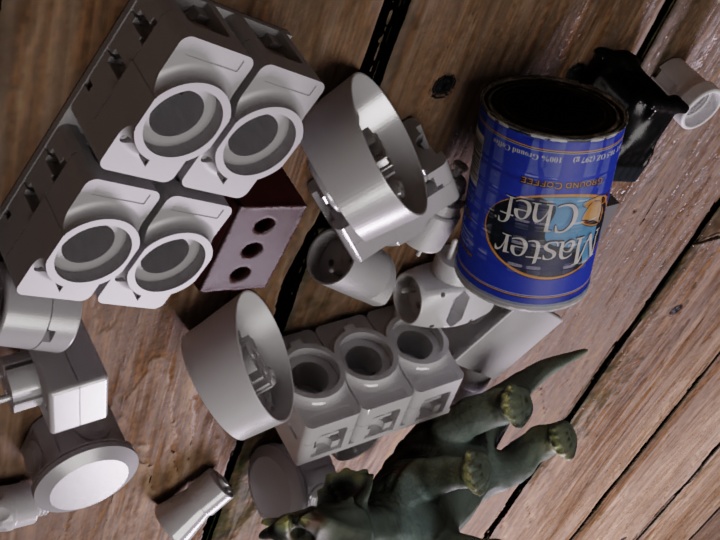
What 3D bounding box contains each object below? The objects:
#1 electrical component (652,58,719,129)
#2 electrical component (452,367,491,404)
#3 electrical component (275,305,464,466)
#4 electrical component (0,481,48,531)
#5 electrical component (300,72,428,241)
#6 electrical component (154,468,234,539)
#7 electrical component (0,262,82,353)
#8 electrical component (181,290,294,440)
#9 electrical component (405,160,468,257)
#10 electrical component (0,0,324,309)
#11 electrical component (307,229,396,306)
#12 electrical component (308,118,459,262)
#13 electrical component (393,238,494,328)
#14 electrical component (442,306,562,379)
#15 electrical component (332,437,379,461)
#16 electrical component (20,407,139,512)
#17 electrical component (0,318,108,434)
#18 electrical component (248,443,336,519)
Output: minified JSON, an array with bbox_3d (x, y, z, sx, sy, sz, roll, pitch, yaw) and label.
[{"bbox_3d":[0.259,-0.142,0.859,0.040,0.046,0.040,-24,147,-17],"label":"electrical component"},{"bbox_3d":[0.109,0.112,1.072,0.044,0.044,0.065,-8,136,-35],"label":"electrical component"},{"bbox_3d":[-0.001,0.088,0.894,0.150,0.089,0.061,-15,144,-28],"label":"electrical component"},{"bbox_3d":[-0.259,0.181,0.840,0.061,0.035,0.035,-7,140,-39],"label":"electrical component"},{"bbox_3d":[0.003,-0.070,0.681,0.064,0.099,0.099,-31,149,7],"label":"electrical component"},{"bbox_3d":[-0.148,0.211,0.975,0.065,0.044,0.044,-40,148,2],"label":"electrical component"},{"bbox_3d":[-0.204,0.022,0.657,0.047,0.055,0.055,8,130,-42],"label":"electrical component"},{"bbox_3d":[-0.086,0.073,0.794,0.064,0.099,0.099,-30,149,6],"label":"electrical component"},{"bbox_3d":[0.058,-0.048,0.809,0.040,0.040,0.078,-2,134,-40],"label":"electrical component"},{"bbox_3d":[-0.117,-0.060,0.617,0.105,0.060,0.186,10,128,-48],"label":"electrical component"},{"bbox_3d":[0.000,0.000,0.820,0.043,0.043,0.081,-43,147,15],"label":"electrical component"},{"bbox_3d":[0.018,-0.054,0.758,0.089,0.050,0.055,-33,148,-1],"label":"electrical component"},{"bbox_3d":[0.076,0.006,0.896,0.077,0.043,0.079,-6,129,-31],"label":"electrical component"},{"bbox_3d":[0.125,0.048,0.992,0.100,0.048,0.100,-43,147,15],"label":"electrical component"},{"bbox_3d":[-0.035,0.126,0.926,0.079,0.077,0.044,-14,143,-28],"label":"electrical component"},{"bbox_3d":[-0.213,0.142,0.812,0.080,0.051,0.080,-23,147,-16],"label":"electrical component"},{"bbox_3d":[-0.212,0.070,0.702,0.077,0.065,0.047,-16,144,-26],"label":"electrical component"},{"bbox_3d":[-0.063,0.196,0.994,0.051,0.080,0.080,-10,141,-42],"label":"electrical component"}]
